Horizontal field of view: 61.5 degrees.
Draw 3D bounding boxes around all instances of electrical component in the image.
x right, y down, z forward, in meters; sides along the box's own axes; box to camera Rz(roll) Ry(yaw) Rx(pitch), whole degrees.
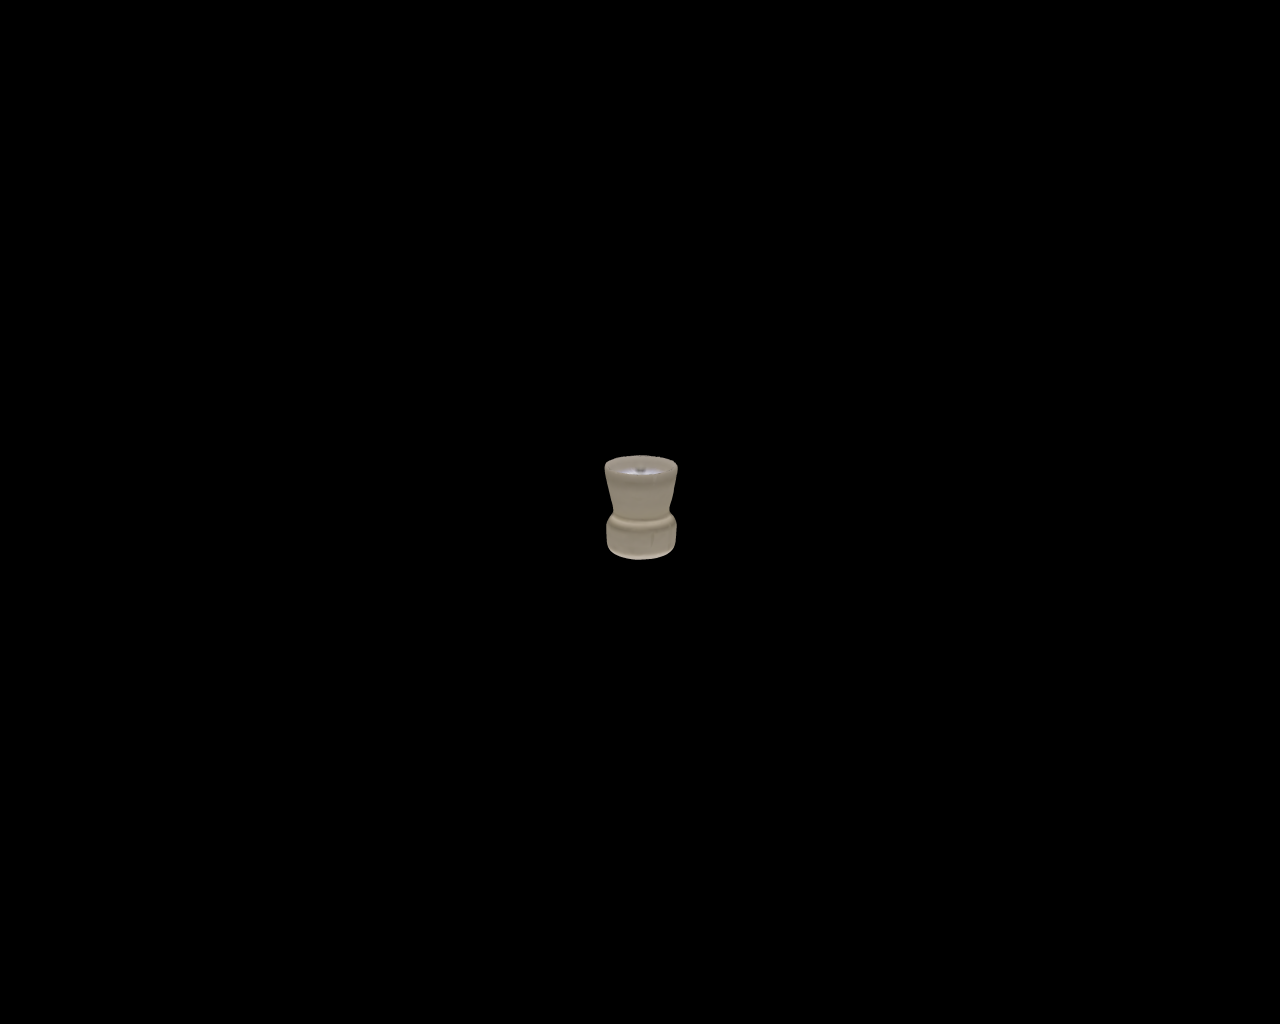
[{"bbox_3d":[0.001,-0.003,0.650,0.045,0.055,0.045,0,18,0],"label":"electrical component"}]
